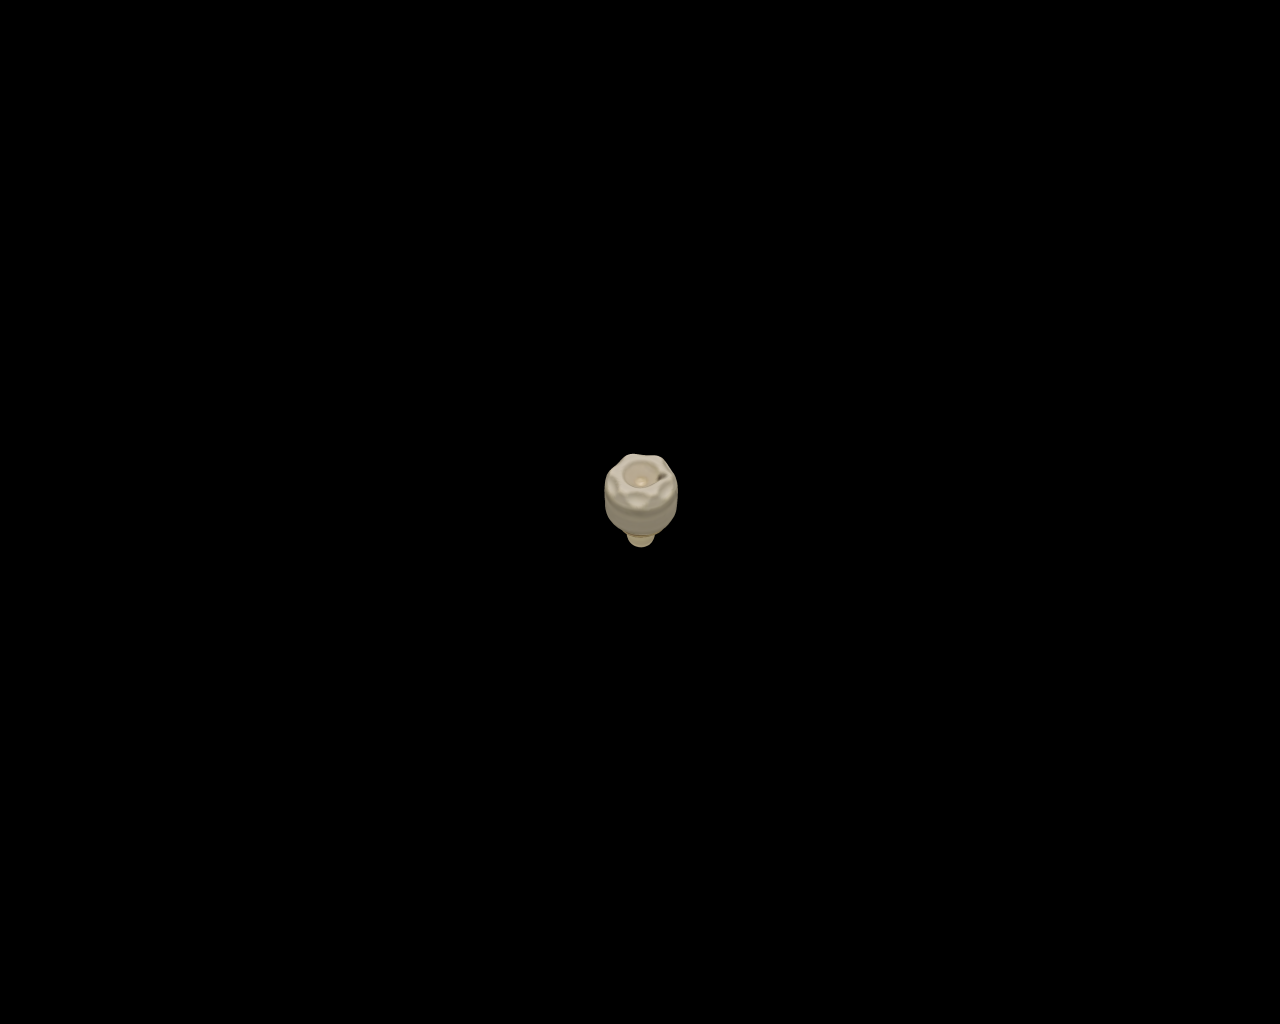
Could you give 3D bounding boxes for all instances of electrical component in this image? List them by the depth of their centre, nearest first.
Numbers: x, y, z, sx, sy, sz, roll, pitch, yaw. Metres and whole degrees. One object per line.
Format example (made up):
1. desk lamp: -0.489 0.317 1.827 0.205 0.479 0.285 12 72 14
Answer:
1. electrical component: 0.001 -0.003 0.650 0.043 0.043 0.062 0 -42 0
